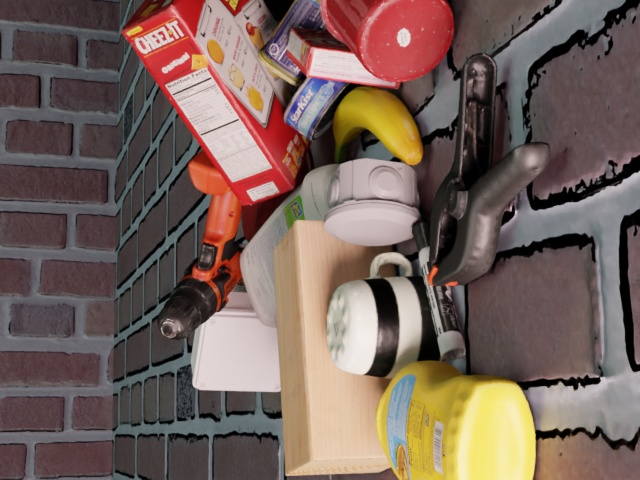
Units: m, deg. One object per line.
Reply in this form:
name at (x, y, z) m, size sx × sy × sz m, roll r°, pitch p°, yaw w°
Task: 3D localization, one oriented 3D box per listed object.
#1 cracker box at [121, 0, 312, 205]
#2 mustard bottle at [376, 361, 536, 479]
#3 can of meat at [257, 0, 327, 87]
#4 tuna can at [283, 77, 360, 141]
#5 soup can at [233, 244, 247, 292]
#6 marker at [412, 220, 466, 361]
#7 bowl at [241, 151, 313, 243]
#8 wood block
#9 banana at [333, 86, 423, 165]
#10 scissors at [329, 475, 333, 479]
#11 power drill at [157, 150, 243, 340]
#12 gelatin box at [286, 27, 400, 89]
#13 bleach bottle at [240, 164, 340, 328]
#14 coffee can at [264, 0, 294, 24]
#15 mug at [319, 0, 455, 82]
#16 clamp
cracker box at (-0.087, -0.165, 1.050) m, size 0.213 × 0.072 × 0.164 m, roll 56°, pitch -150°, yaw -26°
mustard bottle at (0.084, 0.136, 0.764) m, size 0.192 × 0.058 × 0.096 m, roll 180°, pitch 90°, yaw -72°
can of meat at (-0.007, -0.206, 1.026) m, size 0.084 × 0.057 × 0.102 m, roll -53°, pitch 5°, yaw 28°
tuna can at (0.004, -0.137, 1.019) m, size 0.086 × 0.034 × 0.086 m, roll -51°, pitch -6°, yaw -8°
soup can at (-0.095, 0.065, 1.334) m, size 0.068 × 0.068 × 0.102 m, roll -119°, pitch 35°, yaw -59°
marker at (0.090, 0.036, 0.822) m, size 0.020 × 0.020 × 0.121 m, roll 114°, pitch 152°, yaw -51°
bowl at (-0.055, -0.042, 1.238) m, size 0.162 × 0.055 × 0.162 m, roll -178°, pitch 90°, yaw -72°
wood block at (0.017, 0.095, 0.933) m, size 0.090 × 0.090 × 0.206 m, roll 130°, pitch 139°, yaw -64°
banana at (0.049, -0.104, 0.952) m, size 0.198 × 0.037 × 0.069 m, roll -163°, pitch 57°, yaw -74°
scissors at (-0.008, 0.159, 1.130) m, size 0.202 × 0.016 × 0.096 m, roll -125°, pitch 40°, yaw -63°
power drill at (-0.118, -0.003, 1.139) m, size 0.184 × 0.057 × 0.188 m, roll -58°, pitch -17°, yaw -63°
gelatin box at (0.022, -0.163, 0.947) m, size 0.073 × 0.089 × 0.030 m, roll -122°, pitch 40°, yaw -61°
bleach bottle at (-0.007, 0.001, 1.065) m, size 0.251 × 0.068 × 0.102 m, roll -46°, pitch 61°, yaw 58°
coffee can at (-0.057, -0.231, 1.186) m, size 0.140 × 0.102 × 0.103 m, roll 121°, pitch 147°, yaw -57°
mug at (0.064, -0.186, 0.844) m, size 0.117 × 0.093 × 0.081 m, roll -43°, pitch 39°, yaw 13°
clamp at (0.111, -0.029, 0.733) m, size 0.120 × 0.039 × 0.171 m, roll -105°, pitch 19°, yaw -58°
